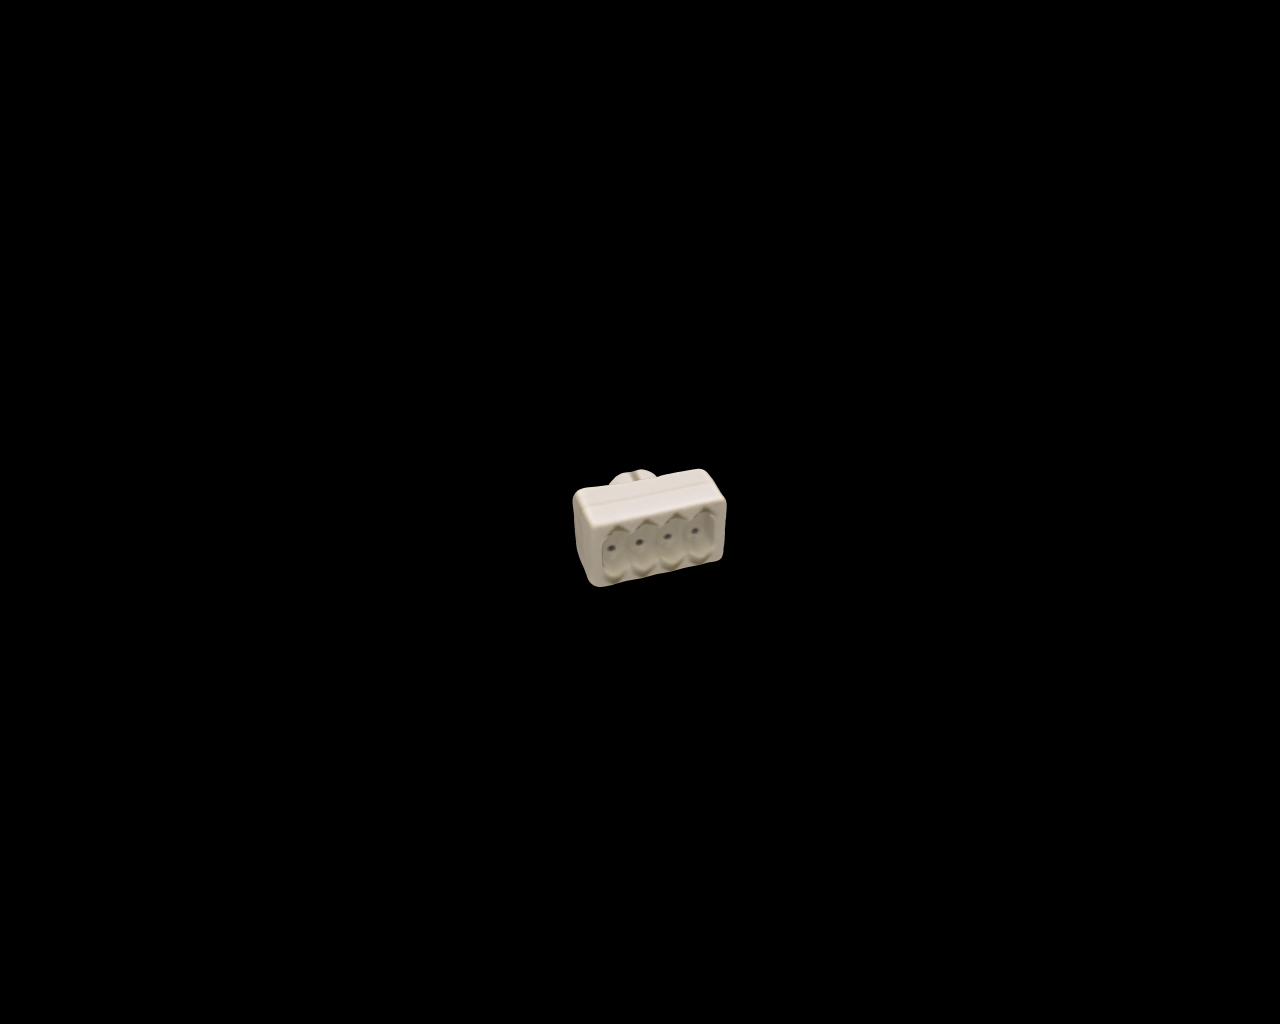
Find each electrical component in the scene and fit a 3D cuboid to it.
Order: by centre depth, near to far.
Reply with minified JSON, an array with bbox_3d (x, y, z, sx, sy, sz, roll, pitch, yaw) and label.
[{"bbox_3d":[0.001,-0.003,0.650,0.083,0.047,0.076,-11,39,-13],"label":"electrical component"}]
